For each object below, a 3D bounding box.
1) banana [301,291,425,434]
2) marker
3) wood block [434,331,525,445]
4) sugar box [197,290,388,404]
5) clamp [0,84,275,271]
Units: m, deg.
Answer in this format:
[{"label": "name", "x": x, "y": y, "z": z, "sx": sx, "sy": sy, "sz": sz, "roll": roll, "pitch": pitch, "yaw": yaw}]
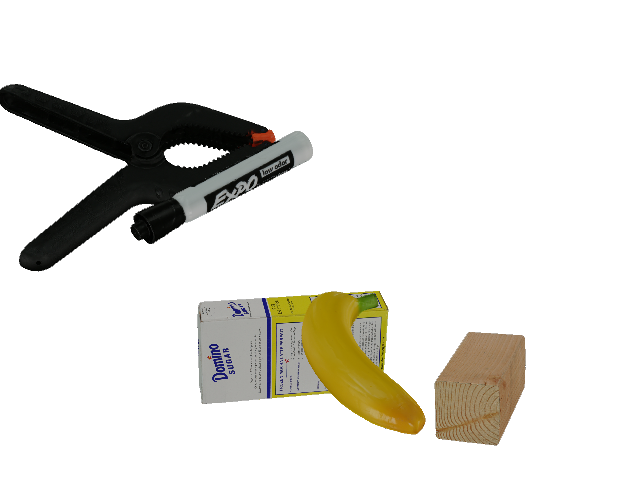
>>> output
[{"label": "banana", "x": 0.023, "y": 0.080, "z": 0.776, "sx": 0.069, "sy": 0.037, "sz": 0.198, "roll": -7, "pitch": 25, "yaw": -4}, {"label": "marker", "x": -0.054, "y": -0.030, "z": 0.597, "sx": 0.120, "sy": 0.020, "sz": 0.020, "roll": -30, "pitch": 17, "yaw": -31}, {"label": "wood block", "x": 0.235, "y": 0.210, "z": 1.548, "sx": 0.091, "sy": 0.090, "sz": 0.205, "roll": 3, "pitch": 16, "yaw": 20}, {"label": "sugar box", "x": -0.027, "y": 0.100, "z": 1.010, "sx": 0.176, "sy": 0.093, "sz": 0.048, "roll": -1, "pitch": 25, "yaw": -8}, {"label": "clamp", "x": -0.136, "y": -0.052, "z": 0.804, "sx": 0.209, "sy": 0.164, "sz": 0.036, "roll": -2, "pitch": -32, "yaw": -12}]
